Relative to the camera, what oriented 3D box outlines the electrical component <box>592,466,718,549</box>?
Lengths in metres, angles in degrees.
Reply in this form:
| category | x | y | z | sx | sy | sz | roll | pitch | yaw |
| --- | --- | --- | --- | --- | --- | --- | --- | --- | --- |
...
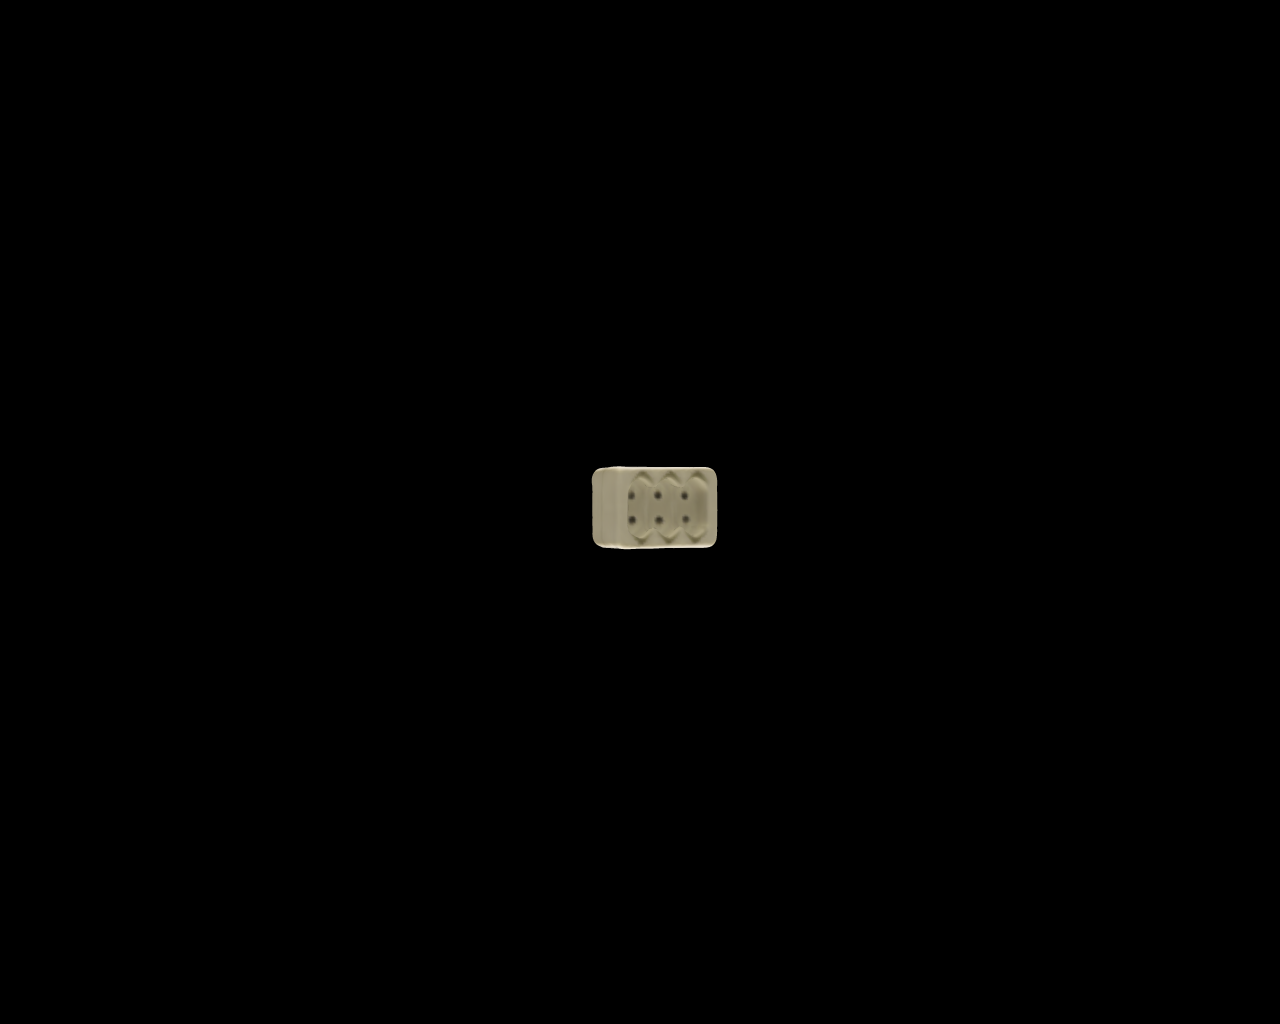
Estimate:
| category | x | y | z | sx | sy | sz | roll | pitch | yaw |
| --- | --- | --- | --- | --- | --- | --- | --- | --- | --- |
| electrical component | 0.001 | -0.003 | 0.650 | 0.066 | 0.047 | 0.076 | 0 | 0 | -25 |
